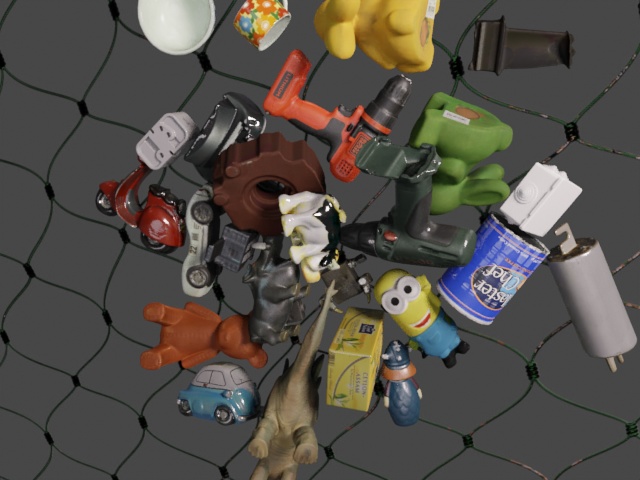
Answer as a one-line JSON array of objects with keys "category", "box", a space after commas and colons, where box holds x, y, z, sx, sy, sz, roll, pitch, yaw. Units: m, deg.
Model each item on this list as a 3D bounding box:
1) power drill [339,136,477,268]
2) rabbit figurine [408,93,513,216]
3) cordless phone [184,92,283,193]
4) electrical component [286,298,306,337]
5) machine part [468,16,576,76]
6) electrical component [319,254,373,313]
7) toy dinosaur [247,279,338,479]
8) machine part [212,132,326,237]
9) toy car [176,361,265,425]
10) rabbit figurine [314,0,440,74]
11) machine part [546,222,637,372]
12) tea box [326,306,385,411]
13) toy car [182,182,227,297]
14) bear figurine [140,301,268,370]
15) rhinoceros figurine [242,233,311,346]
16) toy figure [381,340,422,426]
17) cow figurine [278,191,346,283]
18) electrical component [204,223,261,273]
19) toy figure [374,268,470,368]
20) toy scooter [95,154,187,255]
[{"category": "power drill", "box": [0.105, -0.043, 0.777, 0.232, 0.086, 0.207, 15, 136, 30]}, {"category": "rabbit figurine", "box": [0.198, -0.109, 0.794, 0.159, 0.121, 0.170, 17, 127, 1]}, {"category": "cordless phone", "box": [-0.110, -0.133, 0.869, 0.184, 0.089, 0.146, 34, 110, -11]}, {"category": "electrical component", "box": [-0.057, 0.124, 0.949, 0.063, 0.021, 0.094, -12, 96, 15]}, {"category": "machine part", "box": [0.283, -0.269, 0.751, 0.139, 0.039, 0.084, 9, 102, 12]}, {"category": "electrical component", "box": [0.042, 0.076, 0.902, 0.102, 0.045, 0.078, -22, 101, 18]}, {"category": "toy dinosaur", "box": [-0.049, 0.287, 0.898, 0.105, 0.199, 0.470, 19, 120, -3]}, {"category": "machine part", "box": [-0.076, -0.080, 0.827, 0.179, 0.056, 0.179, -2, 135, -2]}, {"category": "toy car", "box": [-0.180, 0.276, 0.990, 0.162, 0.109, 0.103, 4, 85, 23]}, {"category": "rabbit figurine", "box": [0.064, -0.294, 0.748, 0.173, 0.162, 0.121, 19, 123, 25]}, {"category": "machine part", "box": [0.406, 0.086, 0.805, 0.079, 0.079, 0.243, -23, 98, 18]}, {"category": "tea box", "box": [0.060, 0.183, 0.863, 0.068, 0.170, 0.098, 5, 109, 11]}, {"category": "toy car", "box": [-0.199, 0.000, 0.919, 0.056, 0.073, 0.201, 11, 108, 9]}, {"category": "bear figurine", "box": [-0.195, 0.171, 0.942, 0.196, 0.132, 0.120, 1, 83, 19]}, {"category": "rhinoceros figurine", "box": [-0.078, 0.082, 0.905, 0.112, 0.073, 0.190, 9, 95, 20]}, {"category": "toy figure", "box": [0.136, 0.241, 0.922, 0.058, 0.064, 0.154, 2, 105, 52]}, {"category": "cow figurine", "box": [-0.002, -0.003, 0.829, 0.098, 0.068, 0.167, -14, 137, 3]}, {"category": "electrical component", "box": [-0.142, 0.010, 0.886, 0.048, 0.119, 0.074, 23, 107, 6]}, {"category": "toy figure", "box": [0.159, 0.125, 0.871, 0.180, 0.089, 0.082, 46, 67, -12]}, {"category": "toy scooter", "box": [-0.294, -0.069, 0.923, 0.184, 0.075, 0.135, 34, 110, 6]}]
